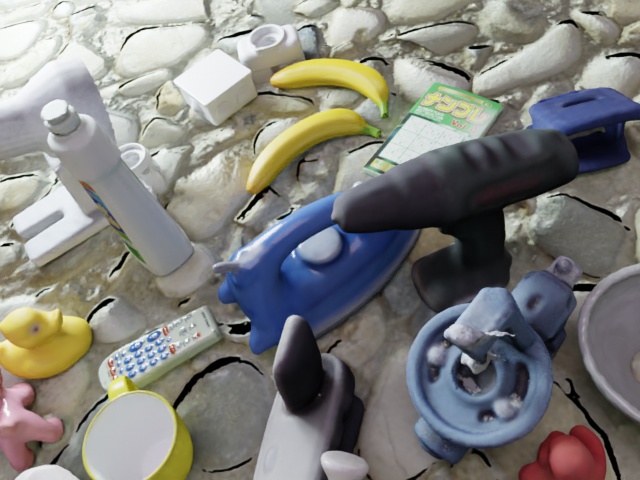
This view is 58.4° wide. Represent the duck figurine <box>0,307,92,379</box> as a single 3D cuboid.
[{"bbox_3d":[-0.328,0.110,0.654,0.104,0.086,0.077,-19,55,0],"label":"duck figurine"}]

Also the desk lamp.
[{"bbox_3d":[-0.336,-0.100,0.716,0.203,0.214,0.117,-36,57,-11],"label":"desk lamp"}]

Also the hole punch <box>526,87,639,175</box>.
[{"bbox_3d":[0.305,-0.141,0.673,0.108,0.091,0.101,-13,55,4],"label":"hole punch"}]

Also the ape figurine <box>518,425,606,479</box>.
[{"bbox_3d":[0.206,0.189,0.478,0.078,0.092,0.076,-16,55,2],"label":"ape figurine"}]

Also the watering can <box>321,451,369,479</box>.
[{"bbox_3d":[-0.005,0.249,0.424,0.101,0.194,0.173,-9,56,7],"label":"watering can"}]

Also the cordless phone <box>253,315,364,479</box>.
[{"bbox_3d":[-0.025,0.155,0.496,0.094,0.185,0.147,3,58,15],"label":"cordless phone"}]

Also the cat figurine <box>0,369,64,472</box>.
[{"bbox_3d":[-0.350,0.172,0.599,0.127,0.118,0.067,30,68,28],"label":"cat figurine"}]

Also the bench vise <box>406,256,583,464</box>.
[{"bbox_3d":[0.146,0.075,0.489,0.121,0.220,0.207,18,63,23],"label":"bench vise"}]

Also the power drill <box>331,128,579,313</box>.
[{"bbox_3d":[0.132,-0.014,0.557,0.229,0.209,0.075,-24,55,-4],"label":"power drill"}]

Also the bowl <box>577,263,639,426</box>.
[{"bbox_3d":[0.317,0.107,0.518,0.167,0.075,0.167,-6,56,9],"label":"bowl"}]

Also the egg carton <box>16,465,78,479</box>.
[{"bbox_3d":[-0.245,0.284,0.531,0.150,0.069,0.107,22,65,25],"label":"egg carton"}]

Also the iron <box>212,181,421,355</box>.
[{"bbox_3d":[0.006,0.002,0.616,0.258,0.142,0.118,-34,56,-10],"label":"iron"}]
